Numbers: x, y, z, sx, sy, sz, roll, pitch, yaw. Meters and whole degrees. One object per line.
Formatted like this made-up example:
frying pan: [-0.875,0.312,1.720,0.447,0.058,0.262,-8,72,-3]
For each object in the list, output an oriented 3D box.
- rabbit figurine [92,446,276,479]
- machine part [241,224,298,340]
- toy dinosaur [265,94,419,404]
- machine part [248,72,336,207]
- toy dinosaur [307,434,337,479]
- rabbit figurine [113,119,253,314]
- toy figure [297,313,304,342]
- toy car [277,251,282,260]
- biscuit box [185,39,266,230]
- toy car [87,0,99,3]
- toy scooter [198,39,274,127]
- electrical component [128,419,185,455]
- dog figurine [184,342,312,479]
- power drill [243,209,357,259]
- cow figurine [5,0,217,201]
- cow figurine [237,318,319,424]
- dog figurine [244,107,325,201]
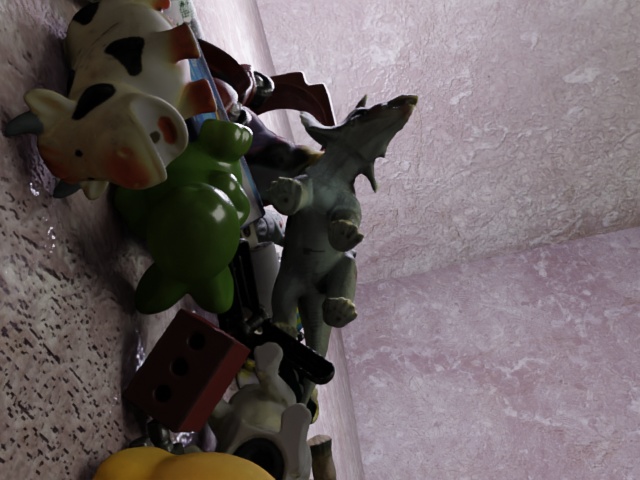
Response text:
rabbit figurine: [-0.075,0.185,0.261,0.173,0.163,0.121,12,77,-67]
machine part: [-0.085,0.092,0.790,0.079,0.079,0.243,-79,158,-81]
toy dinosaur: [0.003,0.004,0.671,0.192,0.131,0.404,-65,170,-60]
machine part: [-0.071,-0.163,0.890,0.087,0.201,0.201,73,6,-73]
toy dinosaur: [-0.004,0.380,0.728,0.471,0.105,0.198,-162,-124,-82]
rabbit figurine: [-0.114,-0.014,0.432,0.170,0.121,0.159,-128,-136,-64]
toy figure: [-0.071,0.113,0.906,0.089,0.082,0.179,-62,153,-45]
toy car: [-0.063,0.072,1.039,0.102,0.109,0.162,54,6,-27]
biscuit box: [-0.129,-0.102,0.551,0.059,0.063,0.202,-38,109,-58]
toy car: [-0.189,-0.236,0.473,0.201,0.056,0.073,37,47,-82]
toy scooter: [-0.137,-0.184,0.647,0.135,0.075,0.184,36,39,-15]
electrical component: [-0.117,0.184,0.400,0.063,0.021,0.094,-58,137,-84]
dog figurine: [-0.053,0.214,0.529,0.190,0.121,0.172,76,5,-50]
power drill: [-0.045,0.009,0.937,0.232,0.207,0.086,-126,-124,-81]
cow figurine: [-0.144,-0.107,0.382,0.085,0.127,0.195,74,-9,-49]
cow figurine: [-0.059,0.181,0.729,0.068,0.098,0.167,-70,148,-72]
dog figurine: [-0.063,-0.125,0.759,0.108,0.219,0.191,-102,180,-79]
